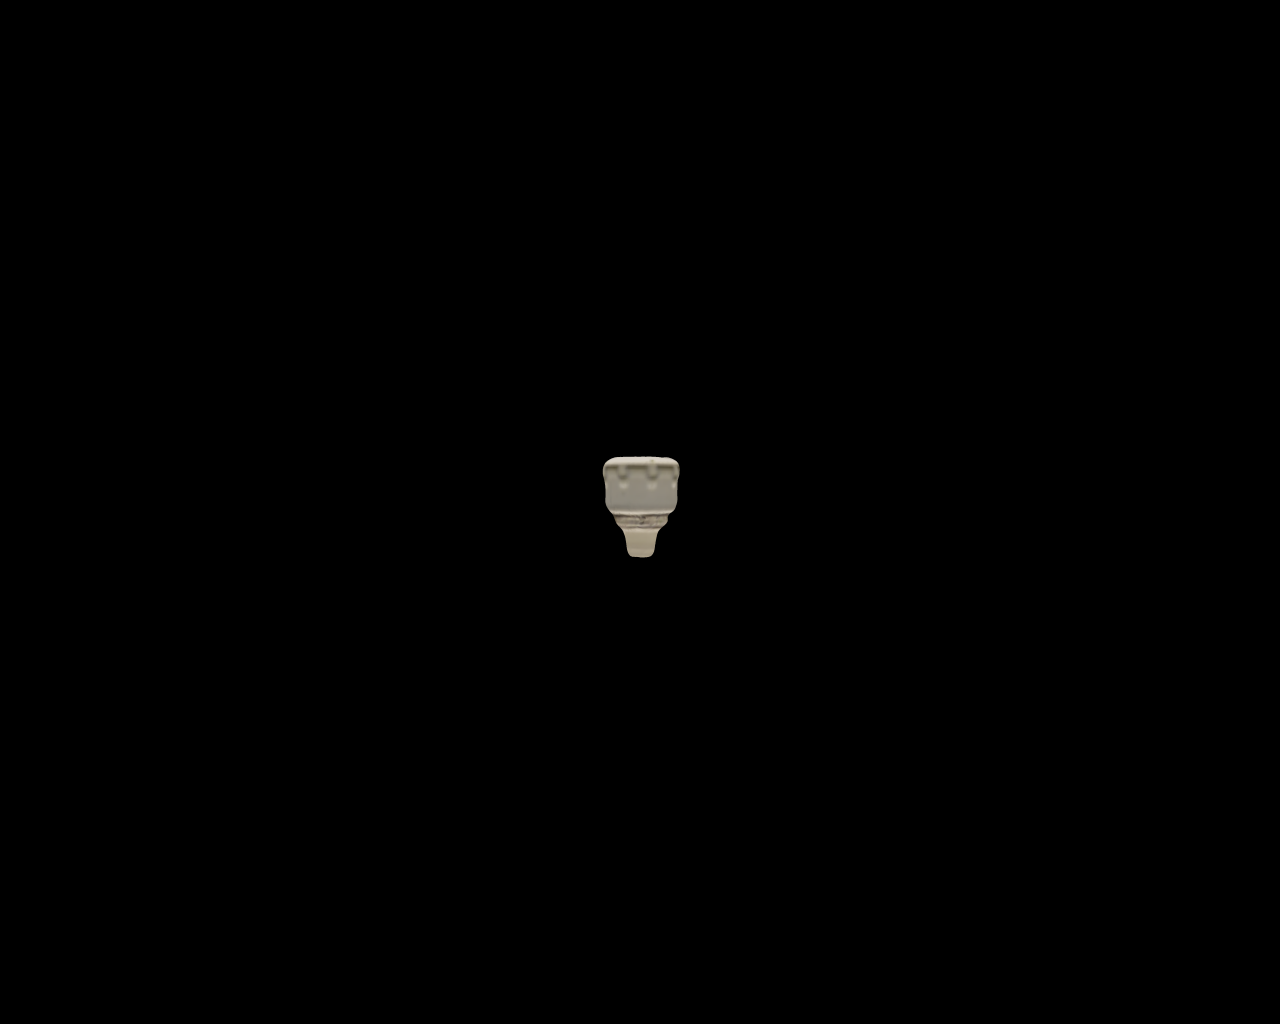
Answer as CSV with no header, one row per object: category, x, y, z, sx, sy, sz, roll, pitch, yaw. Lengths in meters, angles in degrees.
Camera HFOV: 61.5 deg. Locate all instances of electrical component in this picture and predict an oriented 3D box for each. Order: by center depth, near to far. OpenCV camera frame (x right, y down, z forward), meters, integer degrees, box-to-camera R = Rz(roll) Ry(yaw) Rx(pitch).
electrical component,0.001,-0.003,0.650,0.048,0.062,0.048,0,0,0
